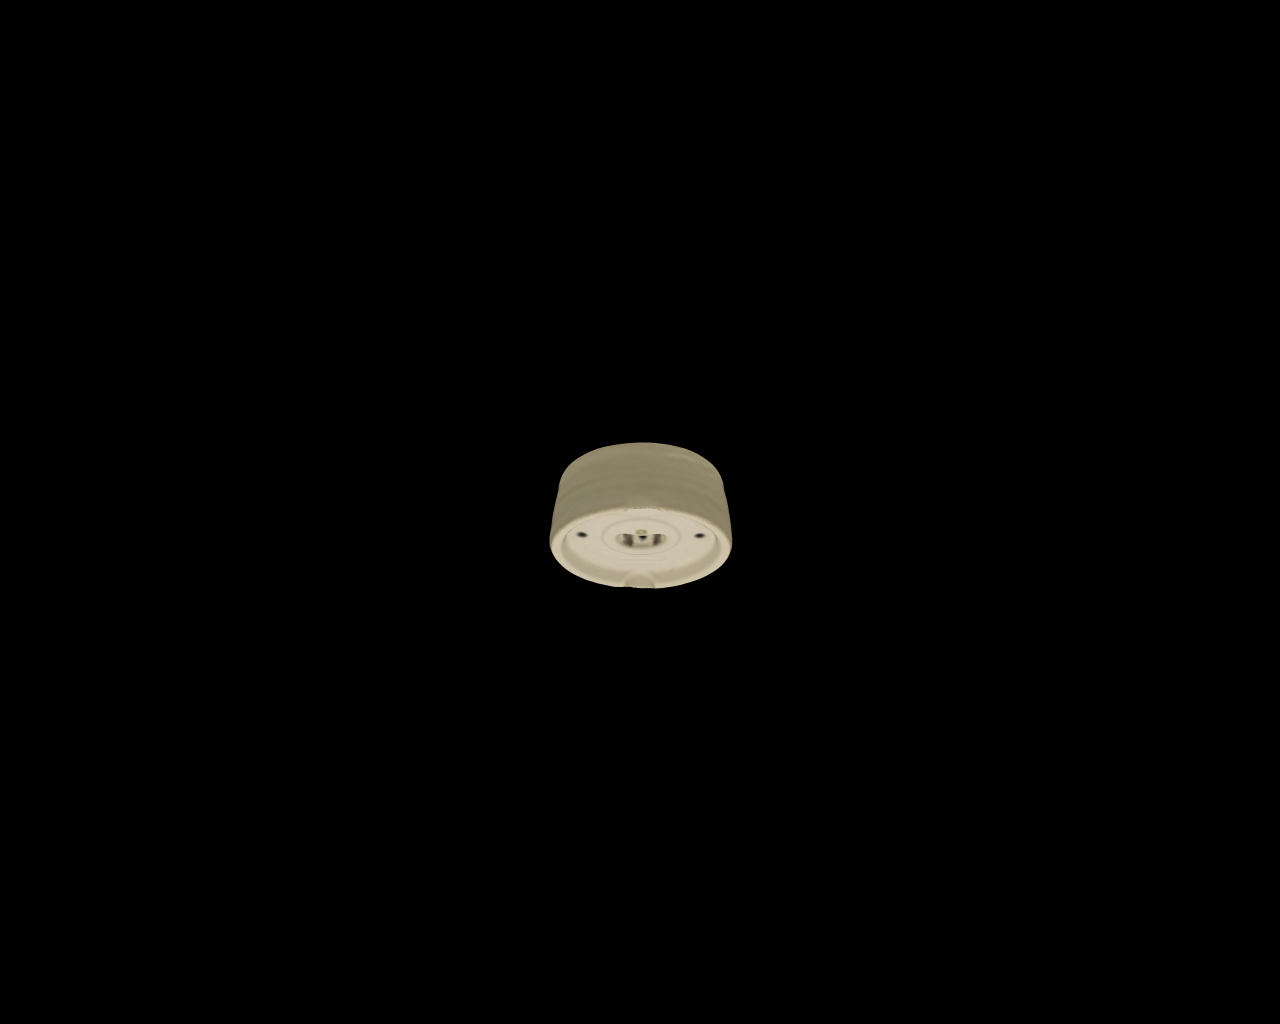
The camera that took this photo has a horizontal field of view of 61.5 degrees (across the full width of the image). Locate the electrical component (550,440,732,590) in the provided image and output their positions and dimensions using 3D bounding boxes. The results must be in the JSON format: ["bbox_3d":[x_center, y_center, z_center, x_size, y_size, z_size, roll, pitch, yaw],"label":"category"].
[{"bbox_3d":[0.001,-0.003,0.650,0.108,0.060,0.108,0,-29,0],"label":"electrical component"}]
